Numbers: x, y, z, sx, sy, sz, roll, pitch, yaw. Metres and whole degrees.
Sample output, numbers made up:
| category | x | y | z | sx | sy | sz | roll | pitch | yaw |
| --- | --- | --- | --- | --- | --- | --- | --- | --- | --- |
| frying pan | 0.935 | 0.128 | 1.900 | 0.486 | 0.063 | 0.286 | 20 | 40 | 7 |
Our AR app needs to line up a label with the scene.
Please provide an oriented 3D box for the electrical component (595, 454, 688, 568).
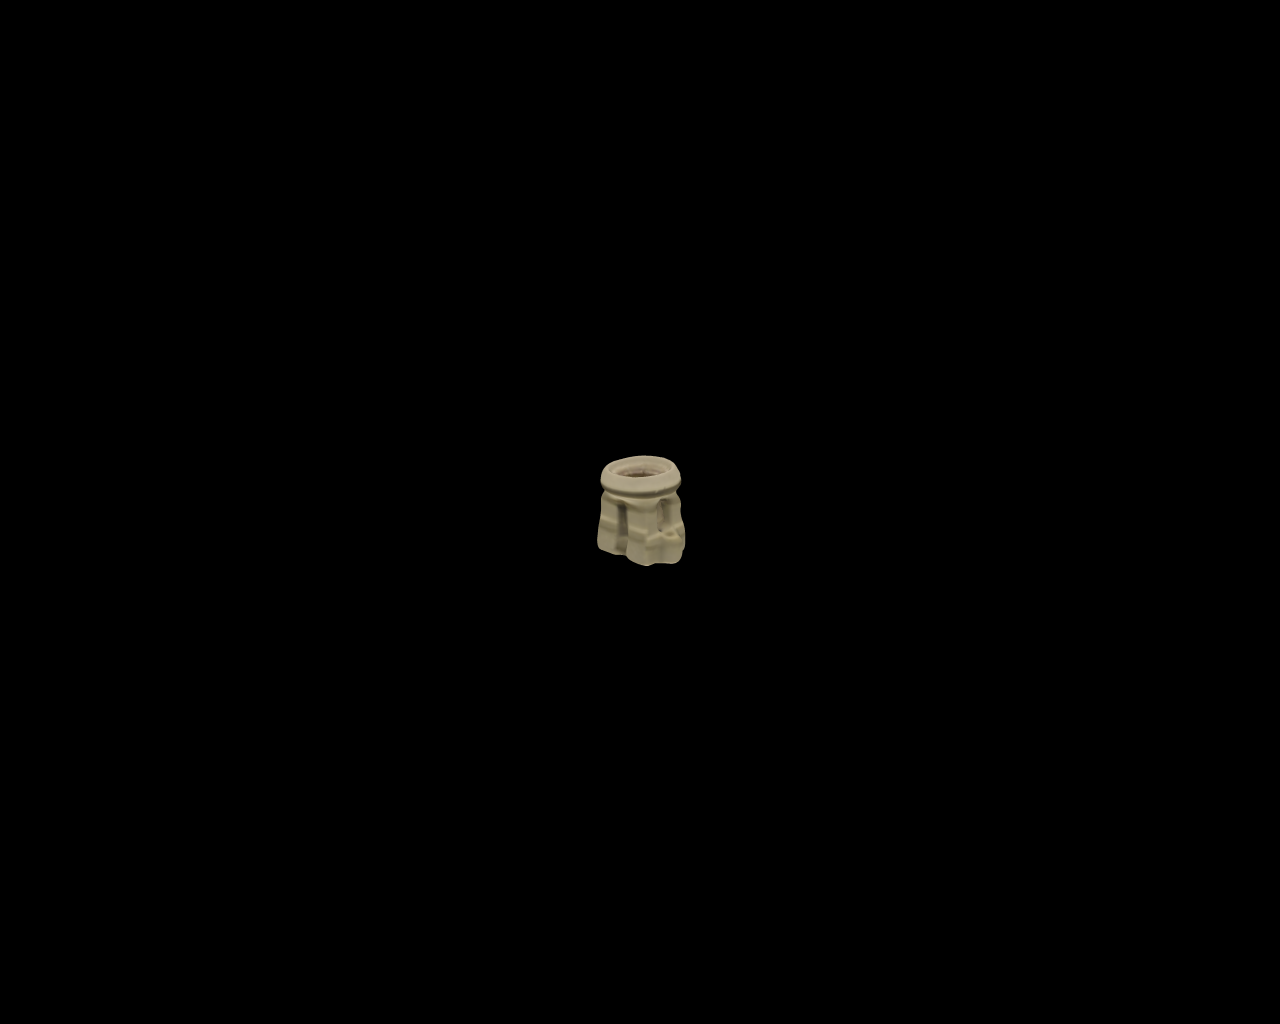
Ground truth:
| category | x | y | z | sx | sy | sz | roll | pitch | yaw |
| --- | --- | --- | --- | --- | --- | --- | --- | --- | --- |
| electrical component | 0.001 | -0.003 | 0.650 | 0.066 | 0.055 | 0.048 | 17 | 27 | 38 |
